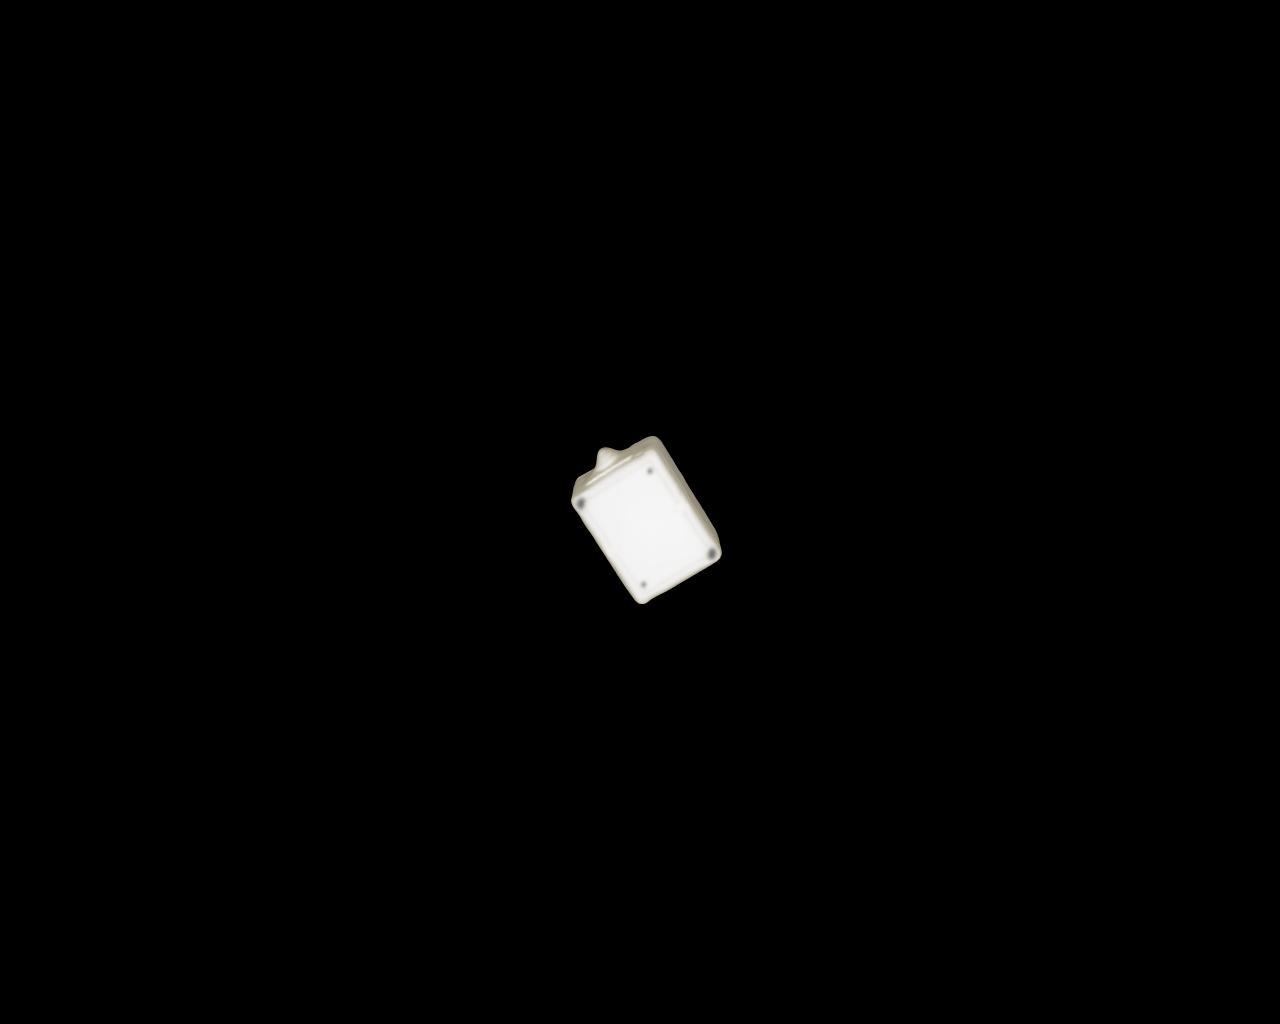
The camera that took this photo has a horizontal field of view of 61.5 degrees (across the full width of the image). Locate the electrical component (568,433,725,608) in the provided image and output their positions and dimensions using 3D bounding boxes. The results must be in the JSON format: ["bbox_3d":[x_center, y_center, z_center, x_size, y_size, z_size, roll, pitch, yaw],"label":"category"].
[{"bbox_3d":[0.001,-0.003,0.650,0.062,0.096,0.061,-31,11,7],"label":"electrical component"}]
